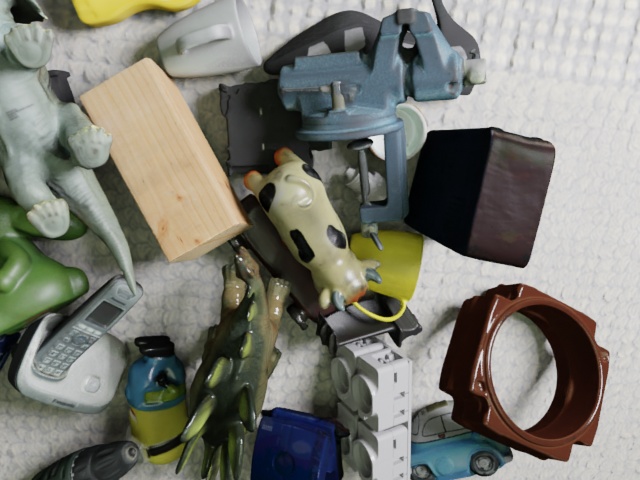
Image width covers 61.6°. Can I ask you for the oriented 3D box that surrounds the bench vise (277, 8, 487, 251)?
[{"bbox_3d":[0.069,-0.118,0.587,0.224,0.129,0.240,-4,109,6],"label":"bench vise"}]

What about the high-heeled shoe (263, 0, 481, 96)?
[{"bbox_3d":[0.068,-0.206,0.654,0.249,0.086,0.145,-20,122,8],"label":"high-heeled shoe"}]

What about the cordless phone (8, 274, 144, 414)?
[{"bbox_3d":[-0.276,0.123,0.675,0.184,0.089,0.146,-41,139,2],"label":"cordless phone"}]

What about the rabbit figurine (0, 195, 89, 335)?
[{"bbox_3d":[-0.369,0.013,0.644,0.159,0.121,0.170,-29,91,-1],"label":"rabbit figurine"}]

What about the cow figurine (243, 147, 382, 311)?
[{"bbox_3d":[-0.001,-0.002,0.621,0.085,0.127,0.194,-33,120,-9],"label":"cow figurine"}]

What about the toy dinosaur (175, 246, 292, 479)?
[{"bbox_3d":[-0.116,0.194,0.670,0.105,0.199,0.470,13,132,1],"label":"toy dinosaur"}]

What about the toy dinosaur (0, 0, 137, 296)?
[{"bbox_3d":[-0.299,-0.133,0.551,0.131,0.192,0.404,-21,121,-18],"label":"toy dinosaur"}]

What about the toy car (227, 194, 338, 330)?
[{"bbox_3d":[-0.044,0.028,0.707,0.089,0.053,0.202,-41,106,-5],"label":"toy car"}]

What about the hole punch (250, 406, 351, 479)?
[{"bbox_3d":[-0.035,0.303,0.741,0.142,0.092,0.115,5,109,29],"label":"hole punch"}]

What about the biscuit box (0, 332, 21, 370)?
[{"bbox_3d":[-0.475,0.199,0.706,0.059,0.063,0.202,31,100,-13],"label":"biscuit box"}]

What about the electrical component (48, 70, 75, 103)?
[{"bbox_3d":[-0.323,-0.137,0.639,0.075,0.048,0.119,-15,106,-1],"label":"electrical component"}]

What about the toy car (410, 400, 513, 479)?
[{"bbox_3d":[0.188,0.286,0.782,0.162,0.109,0.103,-13,80,9],"label":"toy car"}]

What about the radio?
[{"bbox_3d":[0.170,-0.058,0.618,0.073,0.230,0.131,11,99,-9],"label":"radio"}]

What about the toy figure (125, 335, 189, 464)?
[{"bbox_3d":[-0.217,0.219,0.728,0.089,0.082,0.180,6,102,-5],"label":"toy figure"}]

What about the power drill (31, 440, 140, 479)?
[{"bbox_3d":[-0.283,0.368,0.733,0.232,0.086,0.207,-22,119,23],"label":"power drill"}]

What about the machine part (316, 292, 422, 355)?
[{"bbox_3d":[0.064,0.110,0.716,0.139,0.084,0.039,-11,147,-20],"label":"machine part"}]

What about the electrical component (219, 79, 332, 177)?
[{"bbox_3d":[-0.053,-0.138,0.662,0.134,0.058,0.114,-5,107,-4],"label":"electrical component"}]

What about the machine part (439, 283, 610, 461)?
[{"bbox_3d":[0.276,0.173,0.717,0.201,0.087,0.201,27,72,-12],"label":"machine part"}]

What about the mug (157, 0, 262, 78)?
[{"bbox_3d":[-0.131,-0.221,0.611,0.107,0.110,0.080,-15,111,12],"label":"mug"}]
